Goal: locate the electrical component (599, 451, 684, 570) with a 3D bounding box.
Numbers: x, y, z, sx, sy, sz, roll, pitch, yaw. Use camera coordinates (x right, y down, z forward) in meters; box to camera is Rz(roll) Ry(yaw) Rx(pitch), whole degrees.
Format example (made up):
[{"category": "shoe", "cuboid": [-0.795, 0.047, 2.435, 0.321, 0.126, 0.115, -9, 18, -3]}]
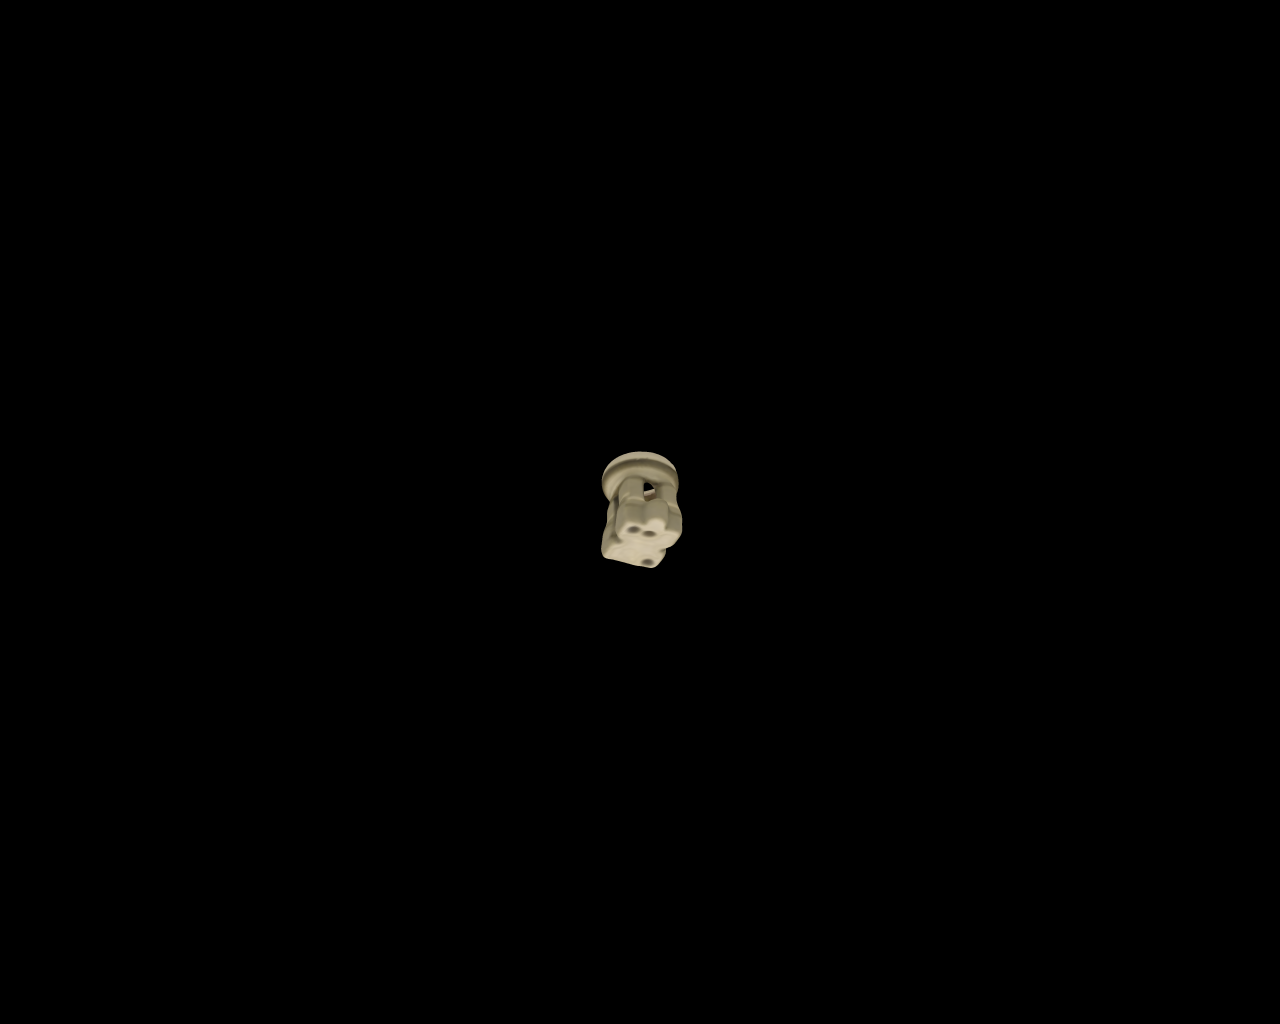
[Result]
[{"category": "electrical component", "cuboid": [0.001, -0.003, 0.650, 0.048, 0.055, 0.066, 13, -38, -18]}]
